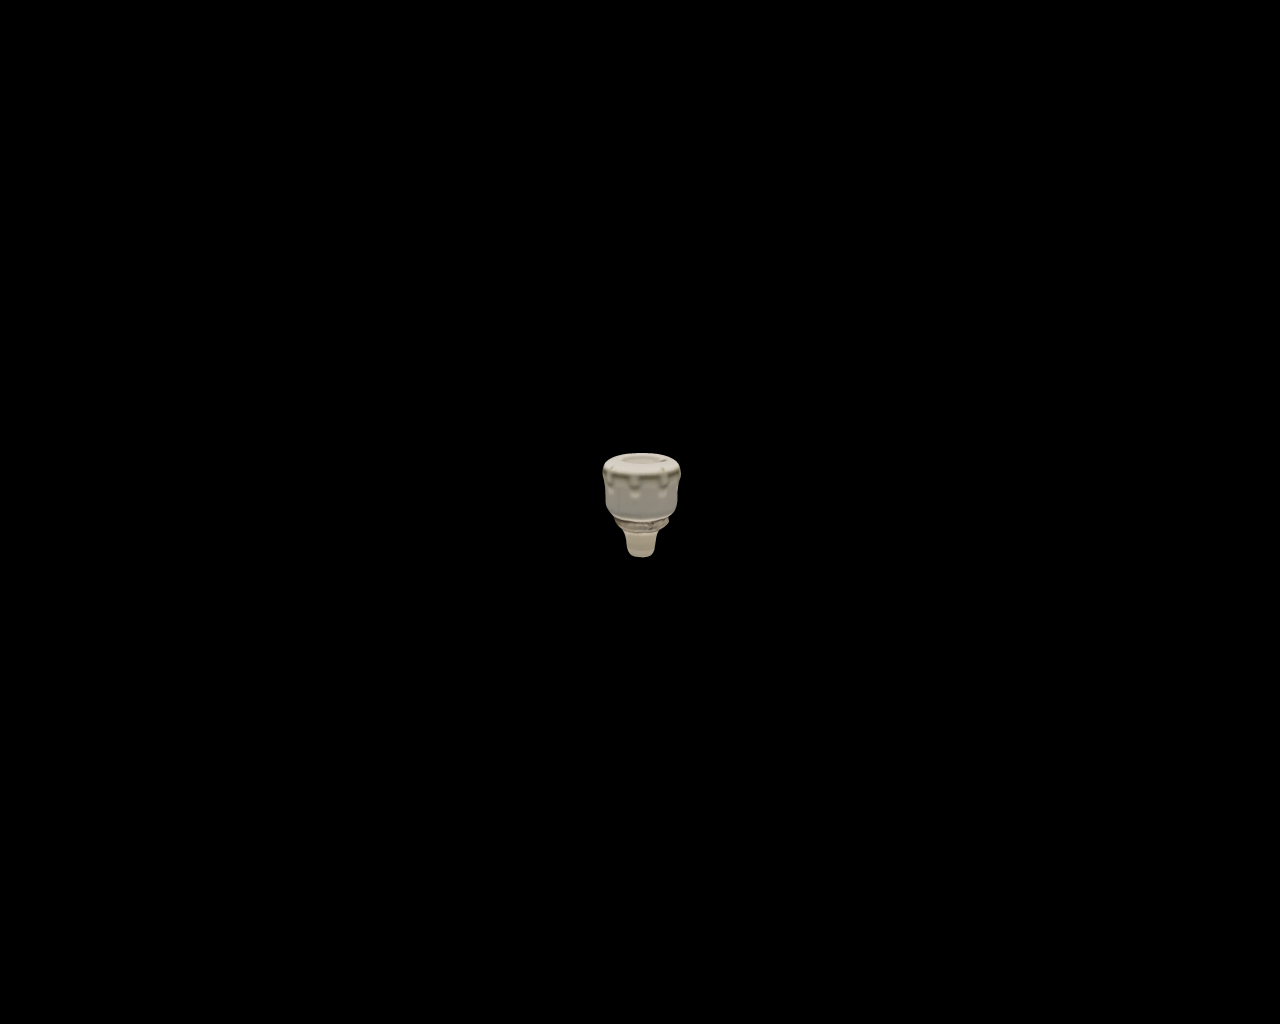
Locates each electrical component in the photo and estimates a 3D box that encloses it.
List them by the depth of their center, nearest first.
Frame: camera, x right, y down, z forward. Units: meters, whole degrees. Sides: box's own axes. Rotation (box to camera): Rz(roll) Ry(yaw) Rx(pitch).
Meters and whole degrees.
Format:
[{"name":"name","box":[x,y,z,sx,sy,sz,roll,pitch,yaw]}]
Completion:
[{"name":"electrical component","box":[0.001,-0.003,0.650,0.048,0.062,0.048,0,14,0]}]
